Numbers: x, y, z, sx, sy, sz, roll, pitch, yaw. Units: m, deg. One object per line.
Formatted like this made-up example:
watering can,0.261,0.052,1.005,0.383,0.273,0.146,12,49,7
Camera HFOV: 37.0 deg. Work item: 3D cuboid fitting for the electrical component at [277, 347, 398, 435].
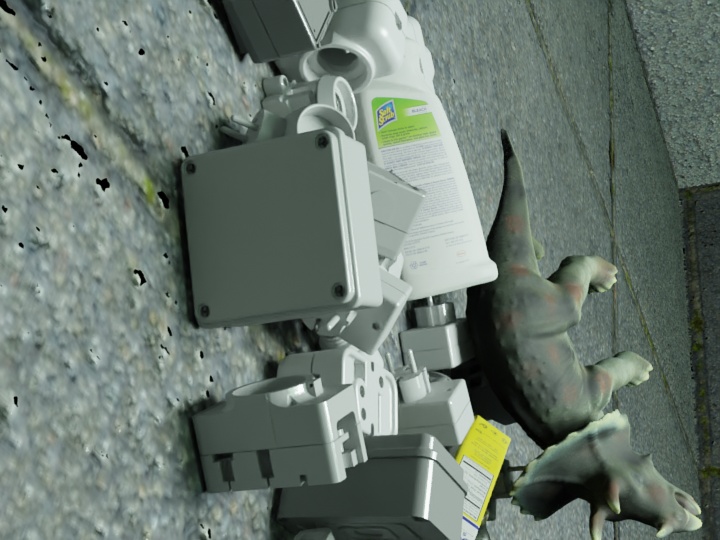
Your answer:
electrical component,-0.018,0.092,0.757,0.095,0.059,0.053,38,47,-58

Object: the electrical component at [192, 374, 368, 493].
electrical component,-0.049,0.096,0.644,0.050,0.089,0.055,-21,101,-67

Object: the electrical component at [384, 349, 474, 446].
electrical component,0.039,0.099,0.859,0.047,0.083,0.075,-41,119,-64

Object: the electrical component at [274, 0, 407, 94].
electrical component,-0.015,-0.173,0.819,0.053,0.095,0.059,53,35,-48

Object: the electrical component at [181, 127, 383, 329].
electrical component,-0.049,-0.023,0.666,0.056,0.109,0.108,11,72,-69

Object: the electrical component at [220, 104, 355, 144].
electrical component,-0.055,-0.084,0.730,0.079,0.077,0.043,22,64,-21

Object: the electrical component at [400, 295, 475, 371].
electrical component,0.072,0.051,1.003,0.083,0.047,0.075,-11,91,-67

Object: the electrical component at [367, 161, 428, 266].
electrical component,-0.004,-0.049,0.773,0.061,0.062,0.096,-65,-158,9

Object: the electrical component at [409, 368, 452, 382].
electrical component,0.055,0.119,0.925,0.057,0.058,0.078,-21,101,-64

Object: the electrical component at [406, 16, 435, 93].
electrical component,0.034,-0.184,0.994,0.059,0.054,0.095,-36,115,-65

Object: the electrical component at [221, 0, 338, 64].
electrical component,-0.066,-0.202,0.754,0.061,0.061,0.096,-73,146,-46

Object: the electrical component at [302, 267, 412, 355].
electrical component,-0.018,0.022,0.742,0.047,0.083,0.075,-63,173,26

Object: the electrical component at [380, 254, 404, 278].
electrical component,0.000,0.000,0.840,0.057,0.058,0.078,-74,147,-51

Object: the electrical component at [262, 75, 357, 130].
electrical component,-0.035,-0.117,0.802,0.048,0.055,0.066,-64,139,-54

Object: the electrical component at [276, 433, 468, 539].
electrical component,0.009,0.152,0.730,0.078,0.113,0.057,52,39,-49

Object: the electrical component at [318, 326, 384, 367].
electrical component,-0.011,0.057,0.812,0.040,0.040,0.078,-75,148,-44

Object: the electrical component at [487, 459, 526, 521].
electrical component,0.125,0.201,1.032,0.047,0.077,0.065,55,34,-47

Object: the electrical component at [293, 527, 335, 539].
electrical component,-0.031,0.212,0.685,0.057,0.058,0.078,70,25,-19
